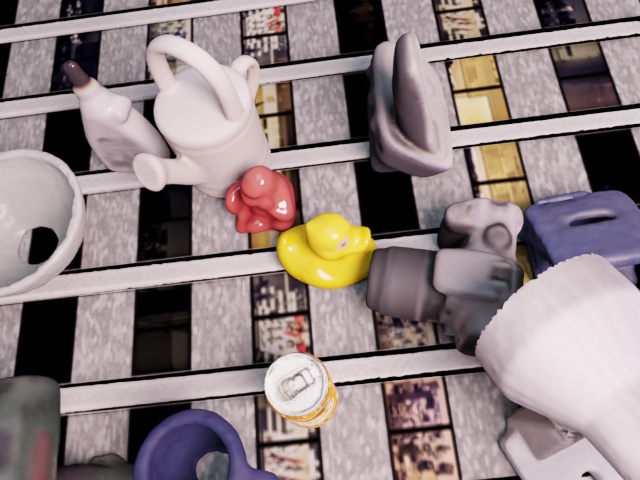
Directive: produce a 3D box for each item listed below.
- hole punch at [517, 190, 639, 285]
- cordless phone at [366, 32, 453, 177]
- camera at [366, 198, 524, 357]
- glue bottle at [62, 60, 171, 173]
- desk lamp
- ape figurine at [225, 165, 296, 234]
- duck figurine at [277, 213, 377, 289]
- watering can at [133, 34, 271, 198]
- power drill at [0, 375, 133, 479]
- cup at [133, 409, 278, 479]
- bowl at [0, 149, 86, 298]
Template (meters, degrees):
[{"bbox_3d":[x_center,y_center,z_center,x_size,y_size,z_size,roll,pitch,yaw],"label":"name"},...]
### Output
[{"bbox_3d":[0.254,-0.003,0.549,0.108,0.091,0.101,-10,66,1],"label":"hole punch"},{"bbox_3d":[0.092,-0.161,0.580,0.094,0.185,0.147,-7,67,3],"label":"cordless phone"},{"bbox_3d":[0.117,0.027,0.544,0.136,0.101,0.143,7,68,9],"label":"camera"},{"bbox_3d":[-0.220,-0.127,0.602,0.078,0.173,0.037,3,67,7],"label":"glue bottle"},{"bbox_3d":[0.208,0.135,0.428,0.118,0.214,0.203,-28,67,-6],"label":"desk lamp"},{"bbox_3d":[-0.060,-0.047,0.597,0.077,0.092,0.076,35,74,18],"label":"ape figurine"},{"bbox_3d":[0.005,0.002,0.573,0.104,0.086,0.077,4,67,7],"label":"duck figurine"},{"bbox_3d":[-0.117,-0.122,0.578,0.100,0.194,0.173,7,68,9],"label":"watering can"},{"bbox_3d":[-0.203,0.225,0.431,0.075,0.208,0.229,-13,66,0],"label":"power drill"},{"bbox_3d":[-0.087,0.200,0.493,0.117,0.095,0.092,7,68,8],"label":"cup"},{"bbox_3d":[-0.321,-0.009,0.615,0.167,0.075,0.167,-2,67,5],"label":"bowl"}]
